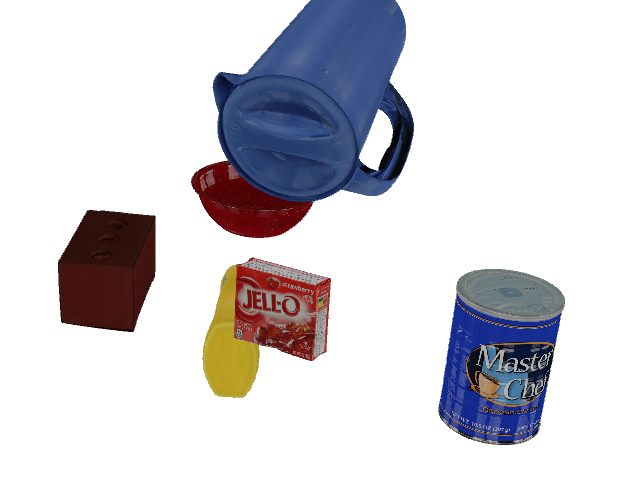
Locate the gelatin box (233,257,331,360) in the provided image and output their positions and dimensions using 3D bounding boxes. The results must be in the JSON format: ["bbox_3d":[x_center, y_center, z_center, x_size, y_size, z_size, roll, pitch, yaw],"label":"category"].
[{"bbox_3d":[-0.036,0.062,0.970,0.089,0.073,0.030,14,21,28],"label":"gelatin box"}]

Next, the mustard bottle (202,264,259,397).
[{"bbox_3d":[-0.088,0.082,1.175,0.058,0.096,0.191,2,28,2],"label":"mustard bottle"}]

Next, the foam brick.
[{"bbox_3d":[-0.149,0.020,0.752,0.053,0.051,0.078,6,29,0],"label":"foam brick"}]

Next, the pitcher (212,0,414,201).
[{"bbox_3d":[0.013,-0.150,1.030,0.145,0.149,0.242,-3,36,25],"label":"pitcher"}]

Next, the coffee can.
[{"bbox_3d":[0.174,0.112,1.039,0.103,0.140,0.103,5,23,-2],"label":"coffee can"}]

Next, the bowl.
[{"bbox_3d":[-0.080,-0.047,1.315,0.162,0.055,0.162,4,25,-2],"label":"bowl"}]
